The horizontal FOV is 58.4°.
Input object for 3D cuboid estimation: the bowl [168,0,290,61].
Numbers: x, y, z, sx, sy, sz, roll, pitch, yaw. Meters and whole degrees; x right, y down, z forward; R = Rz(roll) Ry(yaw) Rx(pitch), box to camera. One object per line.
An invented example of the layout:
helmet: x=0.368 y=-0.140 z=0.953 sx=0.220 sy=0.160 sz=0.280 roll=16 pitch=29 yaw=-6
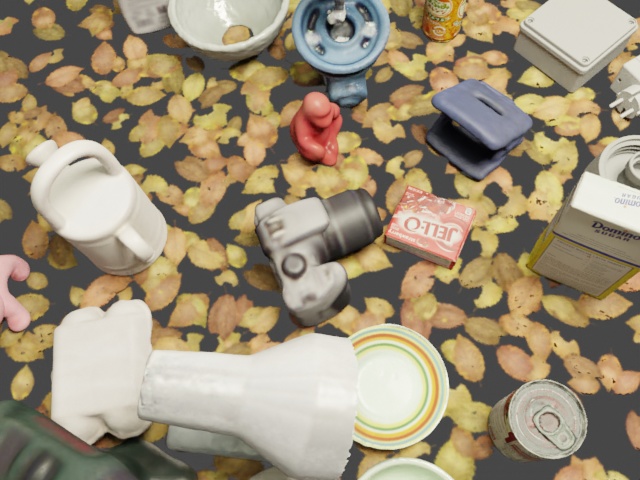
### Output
bowl: x=-0.120 y=-0.309 z=0.798 sx=0.167 sy=0.075 sz=0.167 roll=-1 pitch=67 yaw=4

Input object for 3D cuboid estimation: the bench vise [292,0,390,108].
bench vise: x=0.009 y=-0.300 z=0.706 sx=0.121 sy=0.220 sz=0.207 roll=-24 pitch=67 yaw=-6

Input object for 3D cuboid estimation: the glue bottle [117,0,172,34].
glue bottle: x=-0.249 y=-0.357 z=0.774 sx=0.078 sy=0.173 sz=0.037 roll=-14 pitch=66 yaw=-1

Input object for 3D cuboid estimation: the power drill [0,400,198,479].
power drill: x=-0.183 y=0.220 z=0.504 sx=0.229 sy=0.208 sz=0.076 roll=23 pitch=71 yaw=13

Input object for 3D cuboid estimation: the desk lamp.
desk lamp: x=-0.065 y=0.151 z=0.522 sx=0.203 sy=0.214 sz=0.118 roll=3 pitch=67 yaw=6

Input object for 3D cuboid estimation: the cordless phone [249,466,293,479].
cordless phone: x=-0.030 y=0.269 z=0.485 sx=0.094 sy=0.185 sz=0.147 roll=-41 pitch=70 yaw=-13

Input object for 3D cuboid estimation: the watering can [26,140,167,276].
watering can: x=-0.253 y=-0.042 z=0.628 sx=0.172 sy=0.194 sz=0.101 roll=18 pitch=69 yaw=11

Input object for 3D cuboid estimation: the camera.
camera: x=0.006 y=0.002 z=0.642 sx=0.137 sy=0.101 sz=0.143 roll=-23 pitch=67 yaw=-6

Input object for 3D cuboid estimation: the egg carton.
egg carton: x=-0.230 y=0.141 z=0.617 sx=0.107 sy=0.069 sz=0.150 roll=-11 pitch=67 yaw=0

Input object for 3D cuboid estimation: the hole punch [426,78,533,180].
hole punch: x=0.194 y=-0.149 z=0.699 sx=0.101 sy=0.091 sz=0.108 roll=-43 pitch=71 yaw=-13

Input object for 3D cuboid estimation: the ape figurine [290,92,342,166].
ape figurine: x=-0.003 y=-0.146 z=0.711 sx=0.076 sy=0.092 sz=0.078 roll=38 pitch=75 yaw=18

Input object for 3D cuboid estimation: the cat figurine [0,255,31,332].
cat figurine: x=-0.380 y=0.062 z=0.635 sx=0.067 sy=0.118 sz=0.127 roll=-16 pitch=67 yaw=-3
